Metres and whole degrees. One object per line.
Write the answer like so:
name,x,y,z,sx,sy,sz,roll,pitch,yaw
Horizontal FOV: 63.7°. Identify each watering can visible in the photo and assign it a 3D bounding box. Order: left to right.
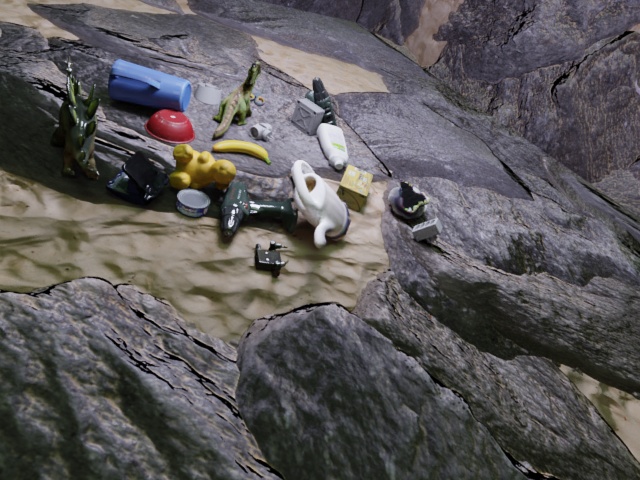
watering can,0.004,-0.071,1.403,0.221,0.103,0.356,44,23,-46

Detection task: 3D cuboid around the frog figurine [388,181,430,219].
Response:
frog figurine,0.298,-0.130,1.758,0.137,0.123,0.159,15,-3,2

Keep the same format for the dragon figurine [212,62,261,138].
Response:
dragon figurine,-0.281,-0.525,1.830,0.122,0.238,0.419,23,30,-10
